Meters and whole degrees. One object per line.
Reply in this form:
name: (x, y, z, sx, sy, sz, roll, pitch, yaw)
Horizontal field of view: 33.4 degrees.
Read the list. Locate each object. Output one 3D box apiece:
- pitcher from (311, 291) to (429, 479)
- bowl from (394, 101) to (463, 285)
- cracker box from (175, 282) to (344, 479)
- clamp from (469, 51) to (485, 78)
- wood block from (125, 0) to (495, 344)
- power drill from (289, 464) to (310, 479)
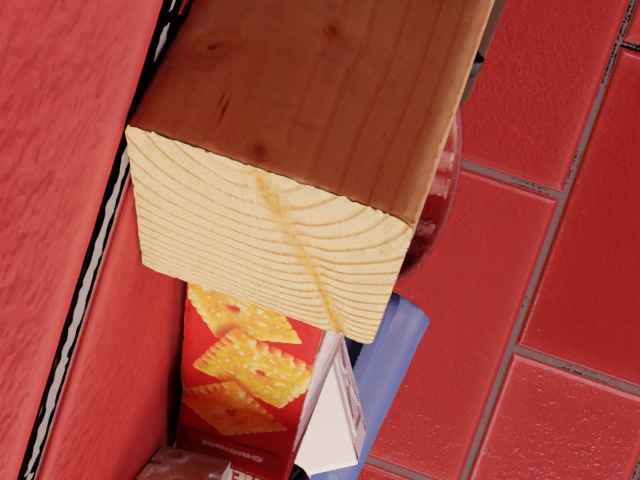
pitcher: (0.020, 0.165, 1.163, 0.149, 0.145, 0.242, 44, 63, -47)
bowl: (0.036, -0.053, 0.715, 0.161, 0.055, 0.162, -24, 120, -52)
cracker box: (-0.013, 0.014, 0.547, 0.214, 0.072, 0.164, 104, 8, -52)
clamp: (0.083, -0.173, 0.824, 0.210, 0.036, 0.164, 132, -39, -70)
wood block: (0.015, -0.082, 0.388, 0.091, 0.090, 0.206, 102, 9, -61)
power drill: (-0.057, 0.240, 0.619, 0.184, 0.057, 0.188, -31, 125, -56)
